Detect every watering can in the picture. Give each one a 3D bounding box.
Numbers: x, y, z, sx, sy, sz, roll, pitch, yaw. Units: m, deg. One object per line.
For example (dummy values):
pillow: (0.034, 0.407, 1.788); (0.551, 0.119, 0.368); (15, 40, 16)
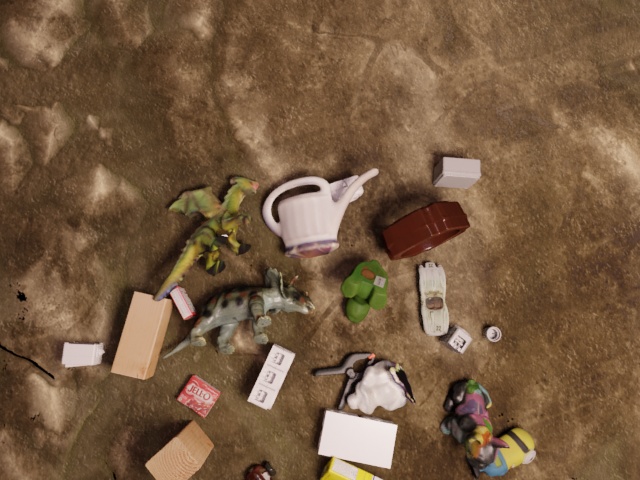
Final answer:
watering can: (0.004, -0.071, 1.403); (0.346, 0.226, 0.104); (-11, -8, 18)

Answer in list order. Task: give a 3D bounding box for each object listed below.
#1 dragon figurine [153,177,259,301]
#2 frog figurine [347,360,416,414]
dragon figurine: (-0.326, -0.036, 1.408); (0.413, 0.246, 0.119); (-35, -32, -14)
frog figurine: (0.153, 0.395, 1.351); (0.158, 0.135, 0.125); (-30, 28, 18)
